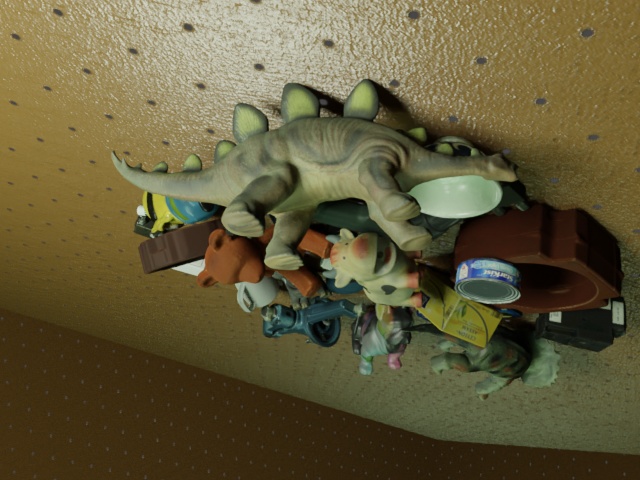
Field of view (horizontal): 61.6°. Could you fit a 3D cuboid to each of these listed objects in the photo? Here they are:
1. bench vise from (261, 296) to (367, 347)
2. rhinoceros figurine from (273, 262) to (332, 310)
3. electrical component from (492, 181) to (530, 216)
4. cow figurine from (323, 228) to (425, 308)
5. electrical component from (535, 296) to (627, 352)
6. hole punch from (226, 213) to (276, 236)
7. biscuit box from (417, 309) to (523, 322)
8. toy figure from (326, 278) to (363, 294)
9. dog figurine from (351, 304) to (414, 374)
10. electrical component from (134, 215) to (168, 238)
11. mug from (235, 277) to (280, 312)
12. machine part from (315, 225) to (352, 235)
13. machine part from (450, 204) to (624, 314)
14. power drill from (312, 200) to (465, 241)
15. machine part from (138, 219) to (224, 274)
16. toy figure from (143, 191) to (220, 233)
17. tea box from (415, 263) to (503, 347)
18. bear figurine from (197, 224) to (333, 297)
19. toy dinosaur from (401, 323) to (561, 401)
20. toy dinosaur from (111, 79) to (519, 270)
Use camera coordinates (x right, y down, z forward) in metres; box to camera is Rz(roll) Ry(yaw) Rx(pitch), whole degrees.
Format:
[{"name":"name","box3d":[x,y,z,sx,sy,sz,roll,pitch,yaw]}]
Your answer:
[{"name":"bench vise","box3d":[-0.010,0.170,1.216,0.241,0.129,0.223,-20,137,37]},{"name":"rhinoceros figurine","box3d":[-0.036,0.074,1.047,0.073,0.112,0.190,-25,164,6]},{"name":"electrical component","box3d":[0.229,-0.061,0.700,0.094,0.021,0.063,30,152,-34]},{"name":"cow figurine","box3d":[0.081,0.039,0.760,0.127,0.085,0.194,-2,160,15]},{"name":"electrical component","box3d":[0.427,0.117,0.877,0.134,0.115,0.058,12,158,8]},{"name":"hole punch","box3d":[-0.077,-0.070,0.732,0.092,0.116,0.142,2,164,-17]},{"name":"biscuit box","box3d":[0.280,0.118,1.022,0.062,0.059,0.203,28,153,-33]},{"name":"toy figure","box3d":[0.083,0.073,1.028,0.155,0.064,0.057,-11,109,35]},{"name":"dog figurine","box3d":[0.145,0.185,1.198,0.108,0.192,0.219,0,129,-13]},{"name":"electrical component","box3d":[-0.331,-0.014,1.067,0.078,0.045,0.102,21,155,-20]},{"name":"mug","box3d":[-0.149,0.090,1.140,0.081,0.109,0.107,5,142,31]},{"name":"machine part","box3d":[-0.002,-0.003,0.934,0.139,0.039,0.084,-3,160,29]},{"name":"machine part","box3d":[0.312,0.033,0.788,0.201,0.087,0.201,29,153,-31]},{"name":"power drill","box3d":[0.072,-0.042,0.769,0.207,0.086,0.232,11,160,-15]},{"name":"machine part","box3d":[-0.217,0.009,0.901,0.179,0.056,0.179,-17,-179,0]},{"name":"toy figure","box3d":[-0.212,-0.067,0.840,0.082,0.089,0.180,-8,176,-39]},{"name":"tea box","box3d":[0.218,0.107,0.923,0.098,0.068,0.170,24,-173,-21]},{"name":"bear figurine","box3d":[-0.082,0.031,0.831,0.132,0.120,0.196,34,-154,22]},{"name":"toy dinosaur","box3d":[0.350,0.223,1.083,0.192,0.131,0.404,-32,140,28]},{"name":"toy dinosaur","box3d":[-0.034,-0.073,0.581,0.472,0.198,0.105,-3,144,10]}]
